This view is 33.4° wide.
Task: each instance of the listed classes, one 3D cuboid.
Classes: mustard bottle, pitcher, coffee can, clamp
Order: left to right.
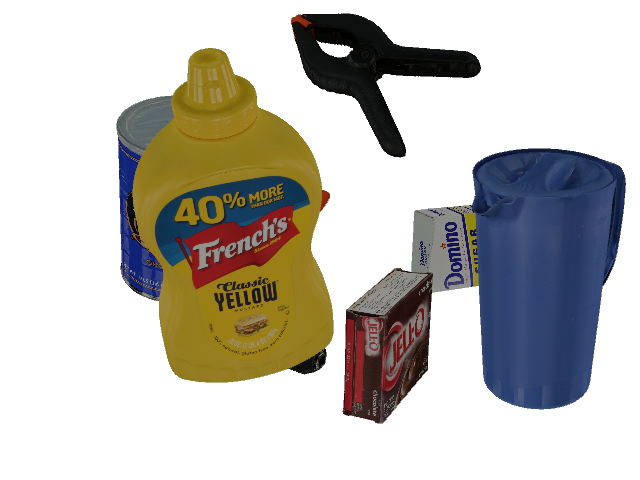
[{"bbox_3d":[-0.114,-0.034,0.878,0.103,0.140,0.103,4,34,-3],"label":"coffee can"},{"bbox_3d":[-0.046,-0.012,0.554,0.096,0.192,0.058,-11,40,-7],"label":"mustard bottle"},{"bbox_3d":[0.051,-0.156,0.934,0.120,0.172,0.039,-37,-25,-21],"label":"clamp"},{"bbox_3d":[0.225,0.036,1.054,0.149,0.243,0.145,1,25,10],"label":"pitcher"}]

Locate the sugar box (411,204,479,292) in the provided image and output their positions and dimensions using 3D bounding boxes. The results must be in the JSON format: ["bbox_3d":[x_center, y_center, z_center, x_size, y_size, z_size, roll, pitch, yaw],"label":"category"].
[{"bbox_3d":[0.192,0.005,1.259,0.175,0.093,0.048,-8,18,-29],"label":"sugar box"}]

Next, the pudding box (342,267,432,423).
[{"bbox_3d":[0.055,0.081,0.854,0.039,0.090,0.113,9,20,20],"label":"pudding box"}]

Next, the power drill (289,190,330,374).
[{"bbox_3d":[-0.054,0.029,1.097,0.185,0.188,0.057,19,4,29],"label":"power drill"}]
